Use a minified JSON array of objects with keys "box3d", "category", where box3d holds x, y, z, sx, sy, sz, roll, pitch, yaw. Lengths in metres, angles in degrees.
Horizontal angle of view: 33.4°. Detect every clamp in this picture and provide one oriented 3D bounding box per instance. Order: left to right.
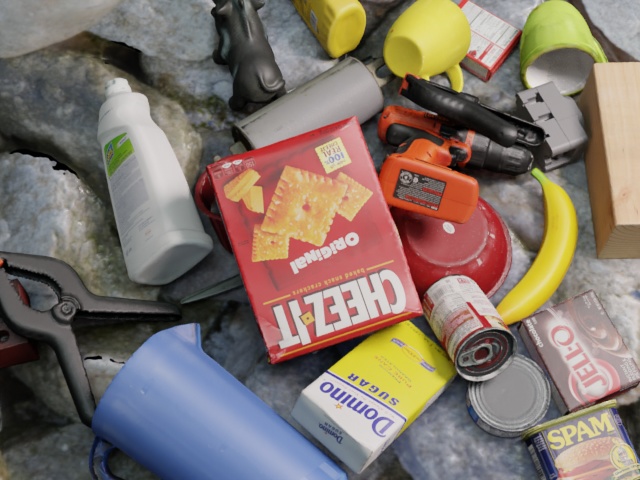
[{"box3d":[-0.269,0.088,1.119,0.210,0.036,0.164,31,57,-7],"category":"clamp"},{"box3d":[0.172,-0.143,1.200,0.172,0.120,0.039,34,104,30],"category":"clamp"}]

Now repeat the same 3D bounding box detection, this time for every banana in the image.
[{"box3d":[0.247,0.016,1.192,0.070,0.037,0.197,14,66,13],"category":"banana"}]

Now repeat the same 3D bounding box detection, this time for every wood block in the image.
[{"box3d":[0.356,-0.091,1.210,0.090,0.091,0.206,0,65,-1],"category":"wood block"}]

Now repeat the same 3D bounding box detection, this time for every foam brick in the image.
[{"box3d":[-0.338,0.091,1.148,0.053,0.051,0.078,-14,66,-7],"category":"foam brick"}]

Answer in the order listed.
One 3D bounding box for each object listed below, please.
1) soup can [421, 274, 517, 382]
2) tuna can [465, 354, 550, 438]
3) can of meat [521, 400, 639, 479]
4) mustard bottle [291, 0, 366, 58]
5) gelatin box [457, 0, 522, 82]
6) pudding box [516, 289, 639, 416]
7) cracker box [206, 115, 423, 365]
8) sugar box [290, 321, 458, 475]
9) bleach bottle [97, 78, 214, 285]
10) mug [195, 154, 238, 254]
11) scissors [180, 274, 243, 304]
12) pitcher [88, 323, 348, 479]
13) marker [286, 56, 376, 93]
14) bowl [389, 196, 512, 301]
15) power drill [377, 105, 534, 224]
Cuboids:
[{"box3d":[0.154,0.090,1.117,0.068,0.068,0.102,-17,36,-8],"category":"soup can"},{"box3d":[0.197,0.164,1.124,0.086,0.034,0.086,0,65,0],"category":"tuna can"},{"box3d":[0.269,0.221,1.086,0.102,0.057,0.084,-17,69,-7],"category":"can of meat"},{"box3d":[-0.016,-0.321,1.313,0.058,0.096,0.192,-29,68,-12],"category":"mustard bottle"},{"box3d":[0.192,-0.247,1.316,0.089,0.030,0.073,34,69,14],"category":"gelatin box"},{"box3d":[0.276,0.121,1.141,0.090,0.039,0.113,-22,67,-10],"category":"pudding box"},{"box3d":[-0.007,0.001,1.083,0.164,0.072,0.214,-18,85,-4],"category":"cracker box"},{"box3d":[0.060,0.151,1.082,0.093,0.048,0.175,39,40,16],"category":"sugar box"},{"box3d":[-0.198,-0.080,1.204,0.067,0.103,0.251,10,53,-46],"category":"bleach bottle"},{"box3d":[-0.073,-0.031,1.175,0.117,0.081,0.093,20,61,25],"category":"mug"},{"box3d":[-0.061,0.017,1.202,0.201,0.016,0.096,-7,64,-3],"category":"scissors"},{"box3d":[-0.102,0.214,1.057,0.243,0.149,0.144,35,40,12],"category":"pitcher"},{"box3d":[0.016,-0.195,1.297,0.121,0.020,0.020,-25,68,-11],"category":"marker"},{"box3d":[0.138,-0.002,1.189,0.162,0.055,0.162,0,66,0],"category":"bowl"},{"box3d":[0.143,-0.084,1.178,0.184,0.057,0.187,15,26,6],"category":"power drill"}]
